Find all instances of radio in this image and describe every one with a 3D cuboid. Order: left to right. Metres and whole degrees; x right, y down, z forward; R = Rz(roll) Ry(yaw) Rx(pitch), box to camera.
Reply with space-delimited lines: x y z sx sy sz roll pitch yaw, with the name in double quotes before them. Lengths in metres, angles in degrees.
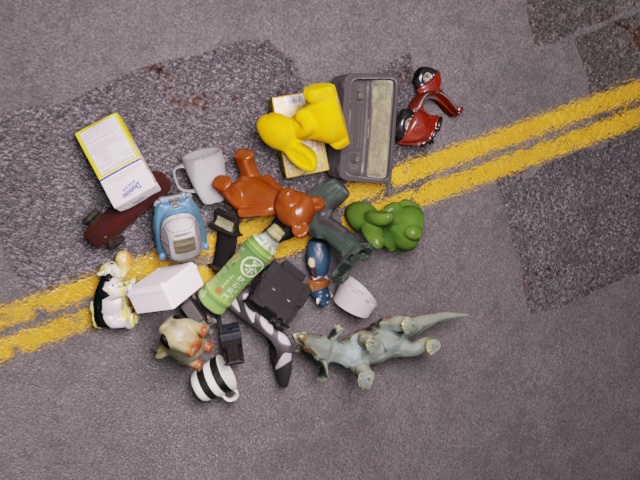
"radio" 0.089 -0.238 1.152 0.131 0.073 0.229 -2 100 -25

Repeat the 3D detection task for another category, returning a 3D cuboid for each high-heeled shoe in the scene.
"high-heeled shoe" -0.140 0.218 1.197 0.145 0.086 0.248 -5 94 -12

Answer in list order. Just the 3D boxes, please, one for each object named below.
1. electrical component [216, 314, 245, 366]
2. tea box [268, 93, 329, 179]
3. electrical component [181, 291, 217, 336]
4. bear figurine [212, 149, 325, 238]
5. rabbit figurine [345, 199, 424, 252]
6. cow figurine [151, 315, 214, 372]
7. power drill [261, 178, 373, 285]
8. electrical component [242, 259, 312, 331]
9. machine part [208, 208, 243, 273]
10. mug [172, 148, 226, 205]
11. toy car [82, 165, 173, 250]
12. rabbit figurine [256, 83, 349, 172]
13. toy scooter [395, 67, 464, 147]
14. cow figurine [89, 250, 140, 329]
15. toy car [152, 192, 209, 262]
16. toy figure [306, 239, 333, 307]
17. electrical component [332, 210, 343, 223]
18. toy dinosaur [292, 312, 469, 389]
"electrical component" -0.200 0.209 1.188 0.048 0.075 0.119 -8 98 -13
"tea box" -0.046 -0.223 1.140 0.098 0.068 0.169 -11 103 -10
"electrical component" -0.261 0.154 1.154 0.045 0.078 0.102 -37 75 -3
"bear figurine" -0.099 -0.089 1.088 0.120 0.196 0.131 -56 147 -25
"rabbit figurine" 0.134 -0.030 1.187 0.170 0.159 0.121 15 107 1
"cow figurine" -0.292 0.214 1.120 0.127 0.194 0.085 26 62 8
"power drill" -0.002 -0.003 1.140 0.232 0.086 0.207 -44 61 7
"electrical component" -0.087 0.110 1.165 0.115 0.058 0.134 39 58 -16
"machine part" -0.206 0.005 1.153 0.084 0.039 0.138 18 108 27
"mug" -0.243 -0.126 1.112 0.109 0.081 0.107 -19 113 -13
"toy car" -0.393 -0.065 1.104 0.202 0.053 0.089 -43 112 -6
"rabbit figurine" -0.036 -0.221 1.065 0.173 0.122 0.162 -12 113 3
"toy scooter" 0.244 -0.278 1.191 0.135 0.075 0.183 25 90 -17
"cow figurine" -0.433 0.104 1.124 0.098 0.068 0.167 -1 100 -6
"toy car" -0.280 -0.012 1.093 0.109 0.103 0.161 -13 131 -20
"toy figure" -0.001 0.074 1.211 0.064 0.058 0.154 -6 101 -25
"electrical component" 0.019 -0.045 1.212 0.063 0.021 0.094 -28 104 -6
"toy dinosaur" 0.132 0.231 1.230 0.405 0.192 0.131 -10 97 -27
